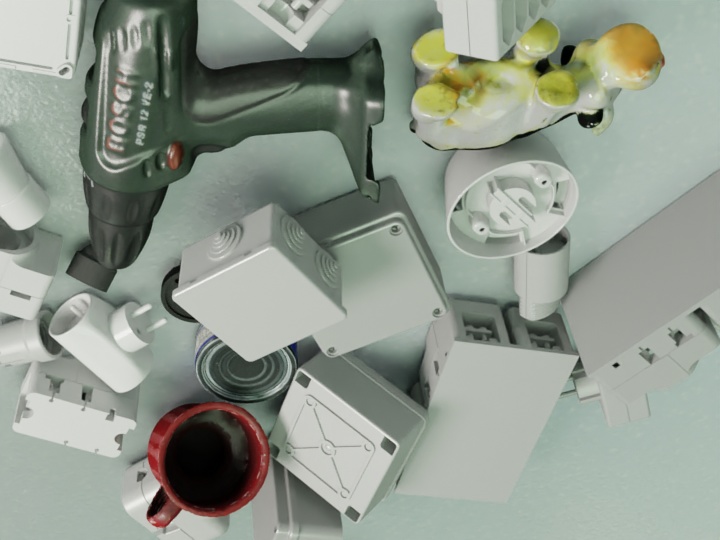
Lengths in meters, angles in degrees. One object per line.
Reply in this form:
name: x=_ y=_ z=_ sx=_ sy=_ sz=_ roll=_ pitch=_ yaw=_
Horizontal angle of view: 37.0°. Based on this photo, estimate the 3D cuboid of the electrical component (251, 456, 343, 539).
electrical component: x=-0.059 y=0.212 z=0.958 sx=0.057 sy=0.113 sz=0.078 roll=9 pitch=128 yaw=-17

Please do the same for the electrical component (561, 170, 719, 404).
electrical component: x=0.255 y=0.010 z=0.830 sx=0.186 sy=0.105 sz=0.060 roll=-38 pitch=123 yaw=23

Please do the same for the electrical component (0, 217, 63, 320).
electrical component: x=-0.271 y=-0.010 z=0.792 sx=0.089 sy=0.050 sz=0.055 roll=20 pitch=125 yaw=-21

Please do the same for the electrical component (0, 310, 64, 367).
electrical component: x=-0.266 y=0.056 z=0.855 sx=0.046 sy=0.040 sz=0.040 roll=-14 pitch=130 yaw=13

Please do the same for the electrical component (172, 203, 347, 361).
electrical component: x=-0.069 y=0.009 z=0.751 sx=0.100 sy=0.048 sz=0.099 roll=-25 pitch=132 yaw=23

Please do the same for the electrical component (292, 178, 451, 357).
electrical component: x=0.000 y=0.000 z=0.826 sx=0.109 sy=0.056 sz=0.108 roll=-21 pitch=128 yaw=11

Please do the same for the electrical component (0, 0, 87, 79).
electrical component: x=-0.199 y=-0.176 z=0.657 sx=0.062 sy=0.061 sz=0.096 roll=8 pitch=128 yaw=-12

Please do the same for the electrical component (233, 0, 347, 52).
electrical component: x=-0.073 y=-0.211 z=0.623 sx=0.150 sy=0.089 sz=0.062 roll=33 pitch=119 yaw=-28

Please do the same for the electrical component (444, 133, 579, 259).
electrical component: x=0.109 y=-0.054 z=0.789 sx=0.099 sy=0.064 sz=0.099 roll=-3 pitch=129 yaw=-4

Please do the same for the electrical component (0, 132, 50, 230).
electrical component: x=-0.250 y=-0.060 z=0.760 sx=0.044 sy=0.044 sz=0.065 roll=-21 pitch=133 yaw=11

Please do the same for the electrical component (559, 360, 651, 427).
electrical component: x=0.204 y=0.094 z=0.932 sx=0.076 sy=0.047 sz=0.083 roll=-16 pitch=129 yaw=7

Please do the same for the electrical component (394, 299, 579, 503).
electrical component: x=0.101 y=0.114 z=0.928 sx=0.105 sy=0.060 sz=0.186 roll=8 pitch=128 yaw=-12

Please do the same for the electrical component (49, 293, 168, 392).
electrical component: x=-0.191 y=0.050 z=0.854 sx=0.079 sy=0.044 sz=0.077 roll=-28 pitch=127 yaw=16

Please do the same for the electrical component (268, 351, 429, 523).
electrical component: x=-0.012 y=0.137 z=0.904 sx=0.109 sy=0.056 sz=0.108 roll=36 pitch=128 yaw=16

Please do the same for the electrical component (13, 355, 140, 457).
electrical component: x=-0.233 y=0.108 z=0.890 sx=0.089 sy=0.055 sz=0.050 roll=20 pitch=124 yaw=-21

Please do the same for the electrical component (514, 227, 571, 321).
electrical component: x=0.144 y=0.005 z=0.854 sx=0.043 sy=0.043 sz=0.081 roll=-7 pitch=131 yaw=0

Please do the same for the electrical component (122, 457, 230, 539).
electrical component: x=-0.163 y=0.208 z=0.981 sx=0.059 sy=0.053 sz=0.095 roll=-28 pitch=127 yaw=16

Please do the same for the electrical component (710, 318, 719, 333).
electrical component: x=0.303 y=0.033 z=0.896 sx=0.043 sy=0.043 sz=0.062 roll=18 pitch=126 yaw=-20

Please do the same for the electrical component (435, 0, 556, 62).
electrical component: x=0.072 y=-0.178 z=0.683 sx=0.076 sy=0.083 sz=0.047 roll=18 pitch=137 yaw=29
